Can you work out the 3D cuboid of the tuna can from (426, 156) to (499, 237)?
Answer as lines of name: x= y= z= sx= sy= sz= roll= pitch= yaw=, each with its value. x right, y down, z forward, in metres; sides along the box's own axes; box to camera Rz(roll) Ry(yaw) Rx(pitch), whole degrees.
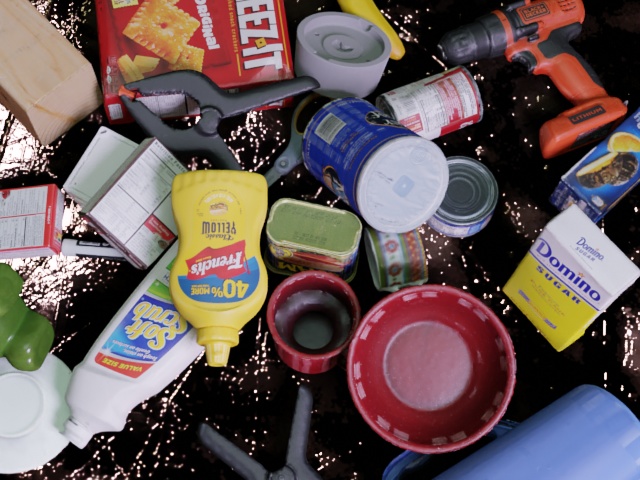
tuna can: x=0.152 y=-0.048 z=1.171 sx=0.086 sy=0.034 sz=0.086 roll=1 pitch=68 yaw=-2

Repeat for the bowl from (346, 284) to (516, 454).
bowl: x=0.106 y=0.124 z=1.039 sx=0.162 sy=0.055 sz=0.162 roll=0 pitch=86 yaw=3

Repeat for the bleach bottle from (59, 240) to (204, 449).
bleach bottle: x=-0.168 y=0.107 z=1.085 sx=0.102 sy=0.068 sz=0.250 roll=34 pitch=73 yaw=11

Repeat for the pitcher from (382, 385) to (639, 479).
pitcher: x=0.187 y=0.236 z=1.015 sx=0.242 sy=0.145 sz=0.149 roll=-32 pitch=96 yaw=-17

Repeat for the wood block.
wood block: x=-0.347 y=-0.216 z=1.193 sx=0.090 sy=0.091 sz=0.206 roll=-41 pitch=75 yaw=-15

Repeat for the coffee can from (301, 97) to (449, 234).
coffee can: x=0.055 y=-0.080 z=1.110 sx=0.102 sy=0.103 sz=0.140 roll=-28 pitch=33 yaw=-12

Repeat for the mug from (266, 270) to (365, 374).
mug: x=0.002 y=0.095 z=1.083 sx=0.117 sy=0.081 sz=0.093 roll=39 pitch=72 yaw=13

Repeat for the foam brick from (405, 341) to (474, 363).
foam brick: x=0.127 y=0.102 z=1.101 sx=0.078 sy=0.051 sz=0.053 roll=14 pitch=68 yaw=5

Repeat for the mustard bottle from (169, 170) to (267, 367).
mustard bottle: x=-0.100 y=0.028 z=1.047 sx=0.096 sy=0.058 sz=0.191 roll=1 pitch=73 yaw=-5

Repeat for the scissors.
scissors: x=-0.020 y=-0.081 z=1.189 sx=0.096 sy=0.016 sz=0.201 roll=25 pitch=70 yaw=8

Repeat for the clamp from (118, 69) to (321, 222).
clamp: x=-0.110 y=-0.134 z=1.146 sx=0.210 sy=0.036 sz=0.164 roll=26 pitch=87 yaw=-6

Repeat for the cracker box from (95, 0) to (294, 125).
cracker box: x=-0.144 y=-0.227 z=1.214 sx=0.213 sy=0.072 sz=0.164 roll=-7 pitch=69 yaw=-5

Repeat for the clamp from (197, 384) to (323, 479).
clamp: x=-0.032 y=0.228 z=1.052 sx=0.120 sy=0.039 sz=0.171 roll=-30 pitch=76 yaw=-7

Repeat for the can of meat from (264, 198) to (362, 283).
can of meat: x=-0.007 y=0.001 z=1.120 sx=0.102 sy=0.084 sz=0.057 roll=12 pitch=68 yaw=3

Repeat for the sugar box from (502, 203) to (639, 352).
sugar box: x=0.244 y=0.042 z=1.061 sx=0.048 sy=0.176 sz=0.093 roll=-37 pitch=74 yaw=-15

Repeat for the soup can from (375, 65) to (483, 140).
soup can: x=0.121 y=-0.147 z=1.192 sx=0.102 sy=0.068 sz=0.068 roll=-21 pitch=70 yaw=-10

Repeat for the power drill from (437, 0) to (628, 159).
power drill: x=0.248 y=-0.188 z=1.218 sx=0.184 sy=0.057 sz=0.188 roll=-21 pitch=70 yaw=-10

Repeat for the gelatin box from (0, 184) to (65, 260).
gelatin box: x=-0.320 y=-0.018 z=1.139 sx=0.089 sy=0.030 sz=0.073 roll=-6 pitch=67 yaw=11

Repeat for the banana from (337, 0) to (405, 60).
banana: x=0.050 y=-0.299 z=1.267 sx=0.069 sy=0.037 sz=0.198 roll=-8 pitch=69 yaw=-5

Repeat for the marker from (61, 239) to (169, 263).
marker: x=-0.215 y=0.013 z=1.143 sx=0.121 sy=0.020 sz=0.020 roll=5 pitch=68 yaw=0

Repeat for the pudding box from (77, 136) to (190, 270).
pudding box: x=-0.180 y=-0.038 z=1.111 sx=0.090 sy=0.039 sz=0.113 roll=45 pitch=71 yaw=-19
